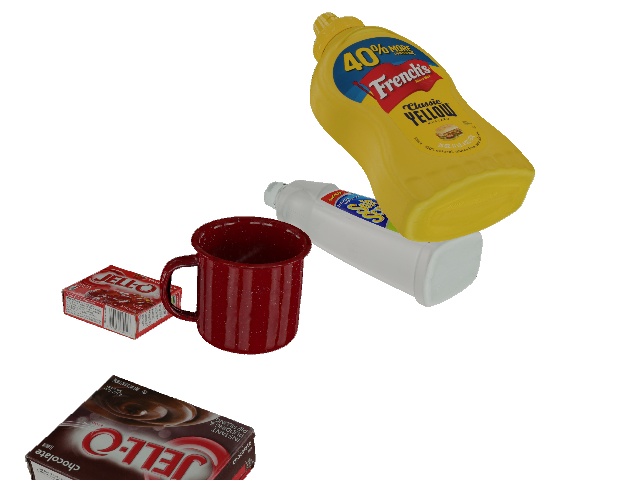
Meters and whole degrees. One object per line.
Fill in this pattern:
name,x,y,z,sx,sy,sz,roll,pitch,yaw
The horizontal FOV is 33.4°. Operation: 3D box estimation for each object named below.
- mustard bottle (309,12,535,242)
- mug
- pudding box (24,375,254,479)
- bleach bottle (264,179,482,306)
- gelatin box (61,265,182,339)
mustard bottle,0.048,-0.085,0.694,0.096,0.192,0.058,-17,-37,-25
mug,-0.067,0.037,0.834,0.117,0.081,0.093,-3,25,-17
pudding box,-0.110,0.138,0.664,0.114,0.039,0.089,14,33,23
bleach bottle,0.037,-0.011,1.104,0.251,0.068,0.102,22,27,35
gelatin box,-0.189,0.057,1.017,0.089,0.030,0.073,16,25,25
